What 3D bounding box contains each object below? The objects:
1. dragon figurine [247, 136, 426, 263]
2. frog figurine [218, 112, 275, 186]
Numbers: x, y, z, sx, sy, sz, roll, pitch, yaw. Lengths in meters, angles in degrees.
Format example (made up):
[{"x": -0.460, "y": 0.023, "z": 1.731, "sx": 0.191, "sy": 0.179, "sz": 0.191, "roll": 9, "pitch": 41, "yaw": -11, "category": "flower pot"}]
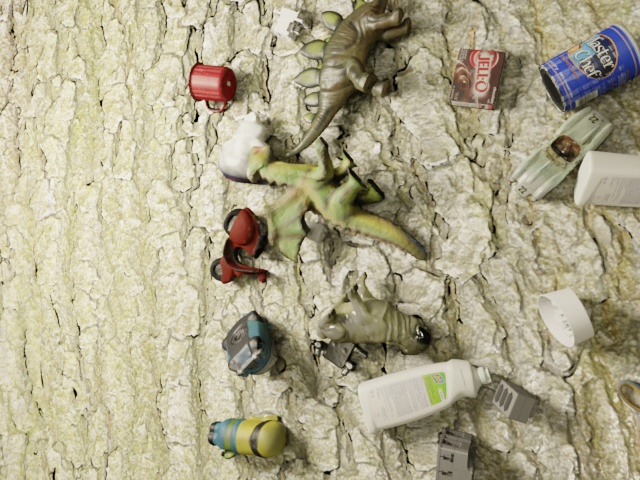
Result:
[{"x": 0.003, "y": -0.054, "z": 1.063, "sx": 0.241, "sy": 0.123, "sz": 0.411, "roll": -40, "pitch": 87, "yaw": 14, "category": "dragon figurine"}, {"x": -0.160, "y": -0.207, "z": 1.152, "sx": 0.138, "sy": 0.123, "sz": 0.158, "roll": 16, "pitch": 104, "yaw": 40, "category": "frog figurine"}]
